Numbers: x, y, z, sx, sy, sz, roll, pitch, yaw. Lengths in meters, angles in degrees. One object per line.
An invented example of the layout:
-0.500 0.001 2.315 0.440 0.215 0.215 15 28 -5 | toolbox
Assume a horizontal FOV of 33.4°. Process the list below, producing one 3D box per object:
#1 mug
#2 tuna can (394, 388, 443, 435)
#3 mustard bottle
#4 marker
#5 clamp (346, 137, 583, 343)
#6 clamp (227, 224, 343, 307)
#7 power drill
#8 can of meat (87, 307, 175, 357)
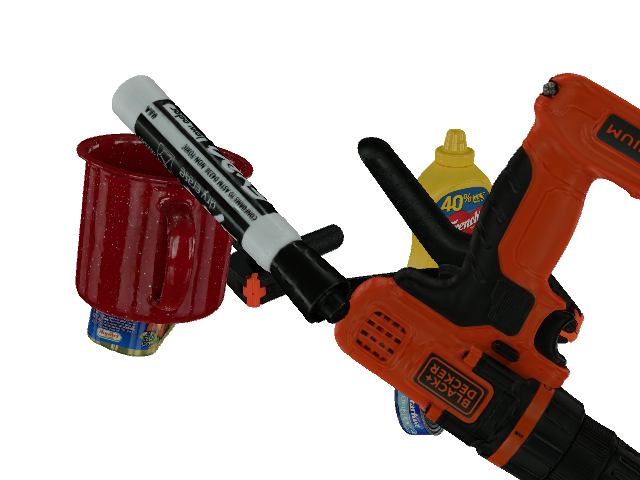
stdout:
-0.084 -0.002 0.563 0.093 0.081 0.117 3 19 -21 | mug
0.115 0.177 1.204 0.034 0.086 0.086 -5 -2 27 | tuna can
0.138 -0.024 1.133 0.096 0.192 0.058 -10 24 -26 | mustard bottle
-0.031 -0.015 0.369 0.121 0.020 0.020 45 24 26 | marker
0.100 0.016 0.808 0.210 0.165 0.036 19 40 15 | clamp
-0.056 0.016 1.030 0.120 0.039 0.171 1 18 19 | clamp
0.124 0.028 0.527 0.184 0.188 0.057 33 10 5 | power drill
-0.127 0.026 0.774 0.057 0.084 0.102 15 18 4 | can of meat
